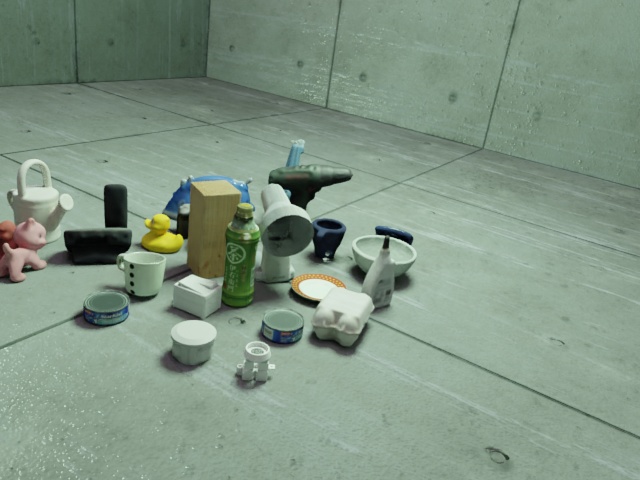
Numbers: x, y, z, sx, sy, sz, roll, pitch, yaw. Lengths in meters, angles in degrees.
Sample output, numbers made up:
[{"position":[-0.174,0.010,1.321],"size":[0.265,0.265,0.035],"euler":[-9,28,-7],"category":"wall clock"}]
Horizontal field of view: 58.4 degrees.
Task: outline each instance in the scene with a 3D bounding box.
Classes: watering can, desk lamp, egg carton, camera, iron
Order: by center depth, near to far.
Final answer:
[{"position":[0.047,0.154,1.180],"size":[0.107,0.069,0.150],"euler":[15,24,14],"category":"egg carton"},{"position":[-0.102,-0.009,1.324],"size":[0.118,0.213,0.202],"euler":[-1,25,-22],"category":"desk lamp"},{"position":[-0.662,-0.094,1.351],"size":[0.173,0.194,0.101],"euler":[6,23,-5],"category":"watering can"},{"position":[-0.302,-0.043,1.477],"size":[0.143,0.101,0.136],"euler":[7,23,-4],"category":"camera"},{"position":[-0.309,-0.121,1.602],"size":[0.258,0.141,0.118],"euler":[6,23,-5],"category":"iron"}]

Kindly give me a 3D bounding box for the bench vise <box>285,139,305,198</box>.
[{"position":[-0.079,-0.184,1.729],"size":[0.121,0.220,0.207],"euler":[8,23,-1],"category":"bench vise"}]

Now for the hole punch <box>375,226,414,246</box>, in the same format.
[{"position":[0.200,-0.004,1.574],"size":[0.108,0.091,0.101],"euler":[14,24,13],"category":"hole punch"}]

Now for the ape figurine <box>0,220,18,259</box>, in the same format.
[{"position":[-0.684,0.001,1.253],"size":[0.077,0.092,0.076],"euler":[24,28,32],"category":"ape figurine"}]

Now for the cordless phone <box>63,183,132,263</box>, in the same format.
[{"position":[-0.504,-0.045,1.302],"size":[0.148,0.185,0.094],"euler":[-3,26,-25],"category":"cordless phone"}]

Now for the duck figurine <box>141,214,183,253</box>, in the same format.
[{"position":[-0.388,-0.021,1.413],"size":[0.104,0.086,0.077],"euler":[12,23,8],"category":"duck figurine"}]

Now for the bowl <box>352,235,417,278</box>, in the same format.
[{"position":[0.157,0.053,1.447],"size":[0.167,0.075,0.167],"euler":[7,23,-3],"category":"bowl"}]

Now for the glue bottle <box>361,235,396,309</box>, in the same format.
[{"position":[0.137,0.070,1.275],"size":[0.078,0.173,0.037],"euler":[-8,28,-34],"category":"glue bottle"}]

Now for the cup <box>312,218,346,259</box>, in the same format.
[{"position":[0.014,0.005,1.482],"size":[0.091,0.095,0.118],"euler":[15,24,15],"category":"cup"}]

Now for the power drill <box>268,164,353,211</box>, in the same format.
[{"position":[-0.034,-0.116,1.602],"size":[0.229,0.208,0.075],"euler":[9,23,0],"category":"power drill"}]

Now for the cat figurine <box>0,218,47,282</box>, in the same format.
[{"position":[-0.630,0.010,1.218],"size":[0.067,0.118,0.128],"euler":[11,23,7],"category":"cat figurine"}]
